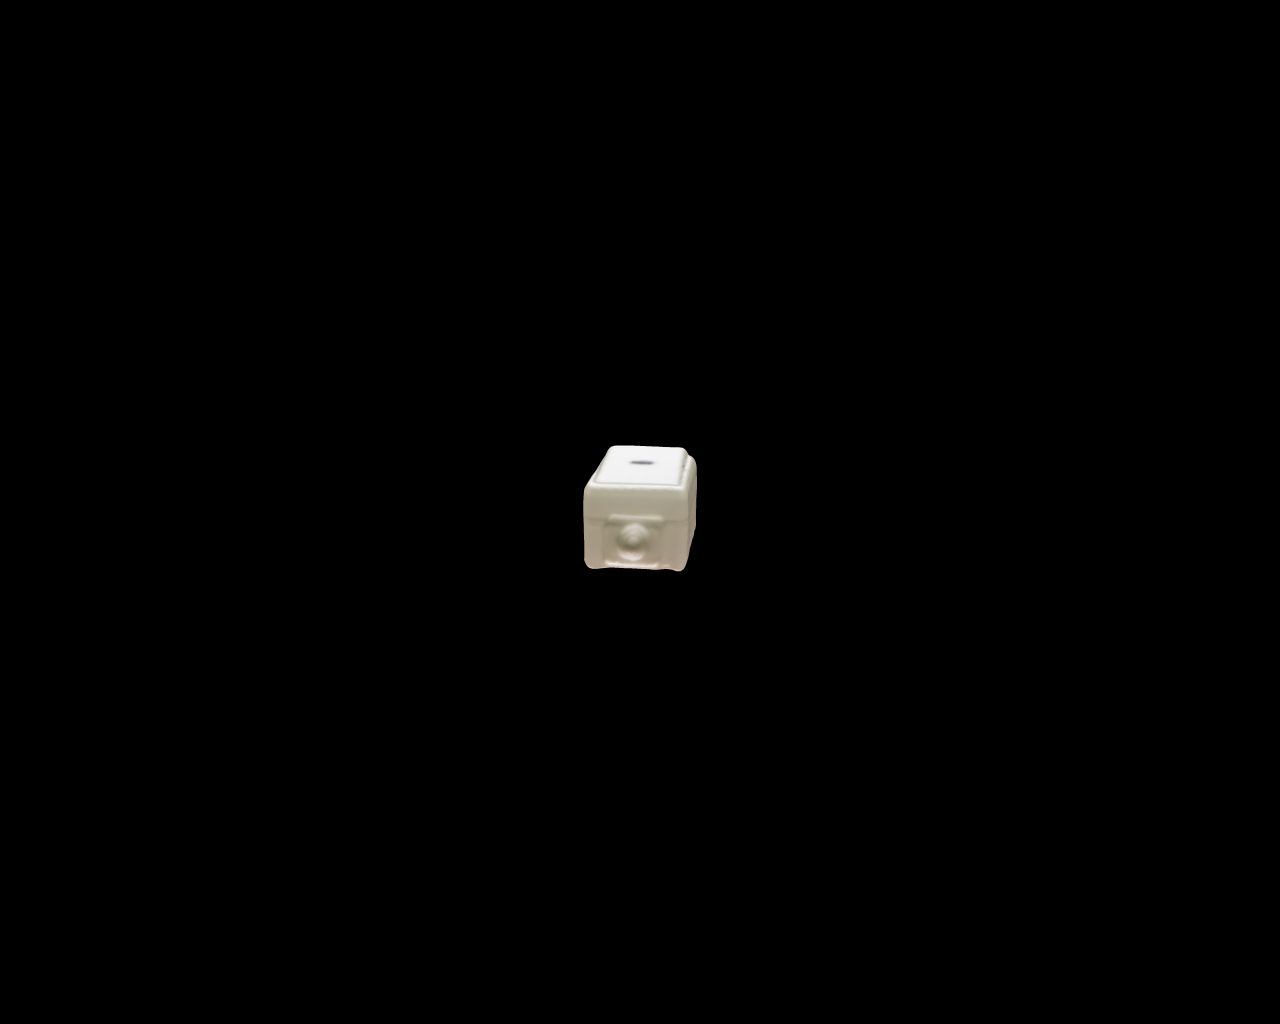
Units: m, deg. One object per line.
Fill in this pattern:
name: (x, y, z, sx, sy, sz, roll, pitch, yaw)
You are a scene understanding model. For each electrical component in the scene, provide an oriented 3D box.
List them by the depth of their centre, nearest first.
electrical component: (0.001, -0.003, 0.650, 0.062, 0.061, 0.096, 2, 18, 7)
